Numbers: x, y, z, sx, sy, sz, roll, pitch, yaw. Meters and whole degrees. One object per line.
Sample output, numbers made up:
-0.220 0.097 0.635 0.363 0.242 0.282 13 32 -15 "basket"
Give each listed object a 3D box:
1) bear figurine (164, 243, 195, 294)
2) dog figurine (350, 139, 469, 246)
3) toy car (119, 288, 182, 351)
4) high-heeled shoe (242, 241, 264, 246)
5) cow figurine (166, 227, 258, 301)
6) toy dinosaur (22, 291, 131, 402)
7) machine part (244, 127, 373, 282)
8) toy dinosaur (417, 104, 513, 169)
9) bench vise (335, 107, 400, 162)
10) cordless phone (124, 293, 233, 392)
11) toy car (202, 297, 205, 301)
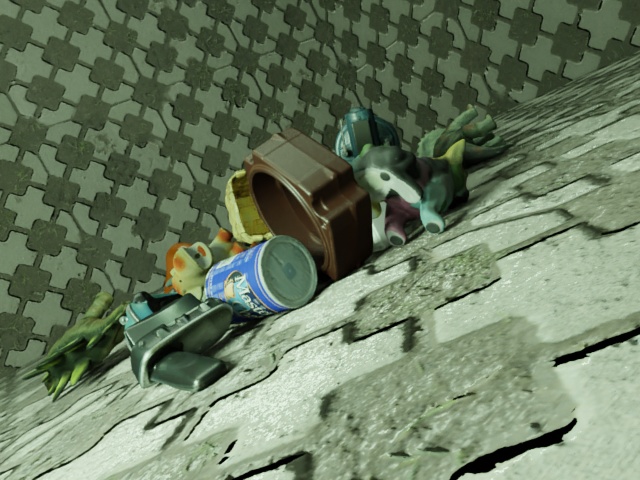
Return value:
-0.242 0.108 0.993 0.132 0.196 0.120 15 -15 -34 "bear figurine"
0.150 -0.102 0.827 0.108 0.191 0.219 -30 18 45 "dog figurine"
-0.254 0.143 0.854 0.103 0.109 0.161 -48 -7 12 "toy car"
-0.126 0.014 1.147 0.086 0.145 0.249 -30 5 -10 "high-heeled shoe"
-0.169 0.050 0.896 0.127 0.086 0.194 -56 -30 5 "cow figurine"
-0.458 0.205 1.055 0.471 0.105 0.199 -42 13 32 "toy dinosaur"
-0.019 -0.048 0.801 0.087 0.201 0.201 -35 -36 -23 "machine part"
0.339 -0.223 1.314 0.192 0.131 0.405 -38 7 16 "toy dinosaur"
0.101 -0.139 1.014 0.129 0.223 0.240 -24 9 11 "bench vise"
-0.152 0.132 0.681 0.146 0.088 0.184 -31 18 -37 "cordless phone"
-0.210 0.112 1.112 0.073 0.056 0.202 -32 8 -37 "toy car"
